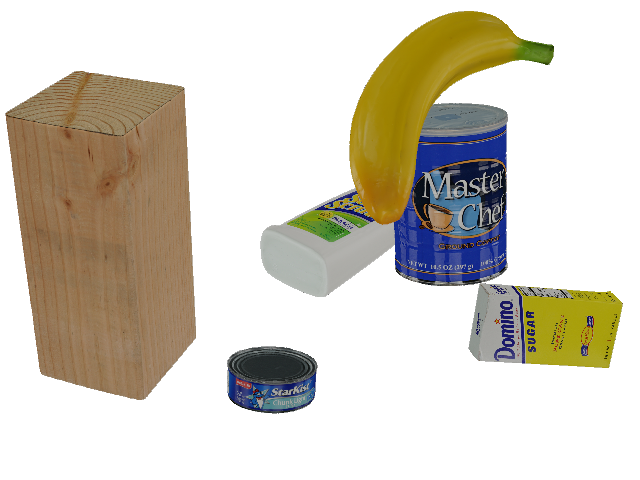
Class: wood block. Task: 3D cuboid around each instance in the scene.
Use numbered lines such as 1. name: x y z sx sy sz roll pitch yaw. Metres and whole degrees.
1. wood block: -0.150 -0.003 0.756 0.090 0.206 0.090 11 31 18

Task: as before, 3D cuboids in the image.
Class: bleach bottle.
1. bleach bottle: 0.050 -0.026 1.246 0.103 0.068 0.250 25 41 33

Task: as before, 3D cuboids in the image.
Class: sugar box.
1. sugar box: 0.281 0.108 1.337 0.176 0.093 0.048 3 18 -11

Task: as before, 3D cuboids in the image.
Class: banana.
1. banana: 0.061 -0.081 0.586 0.070 0.037 0.197 27 49 22

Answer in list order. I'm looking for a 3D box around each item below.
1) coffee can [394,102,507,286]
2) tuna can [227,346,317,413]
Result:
1. coffee can: 0.114 -0.043 0.948 0.103 0.140 0.103 -3 19 1
2. tuna can: -0.046 0.132 1.015 0.086 0.034 0.086 3 16 -1
